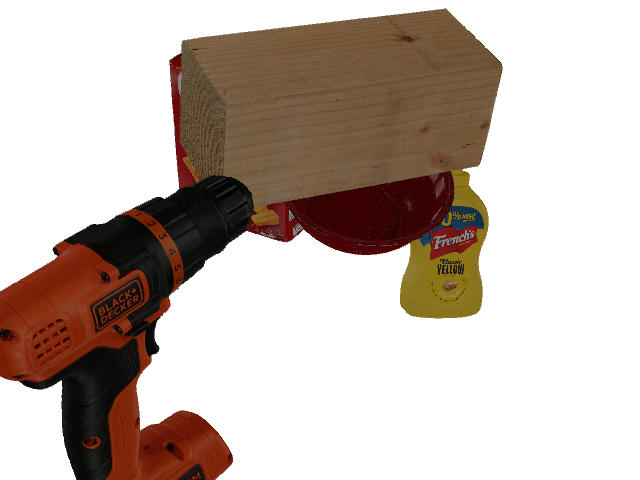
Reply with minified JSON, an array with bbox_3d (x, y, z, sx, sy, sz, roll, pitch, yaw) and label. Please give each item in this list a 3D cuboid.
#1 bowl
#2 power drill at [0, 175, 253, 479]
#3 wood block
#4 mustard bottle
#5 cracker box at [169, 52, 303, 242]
[{"bbox_3d":[0.034,-0.040,0.948,0.162,0.162,0.055,0,-41,-11],"label":"bowl"},{"bbox_3d":[-0.101,0.070,0.621,0.057,0.188,0.184,22,42,38],"label":"power drill"},{"bbox_3d":[0.012,-0.096,0.760,0.205,0.090,0.091,-11,43,-21],"label":"wood block"},{"bbox_3d":[0.148,-0.006,1.252,0.096,0.192,0.058,0,15,-12],"label":"mustard bottle"},{"bbox_3d":[-0.096,-0.117,1.302,0.164,0.214,0.072,18,38,24],"label":"cracker box"}]
